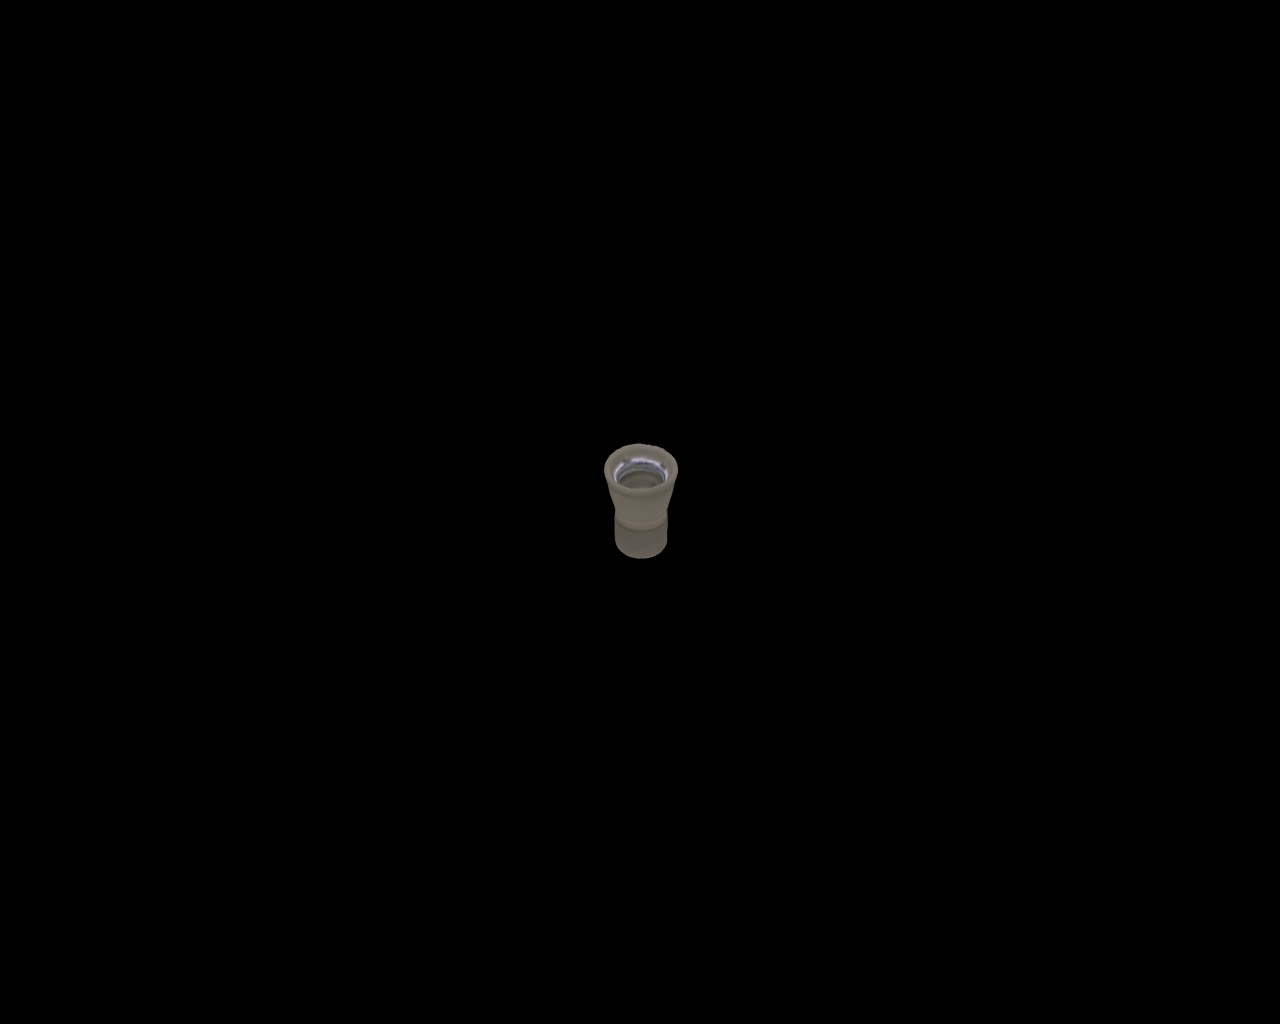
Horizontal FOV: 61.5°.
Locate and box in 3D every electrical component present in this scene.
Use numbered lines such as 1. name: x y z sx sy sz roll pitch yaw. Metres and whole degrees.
1. electrical component: 0.001 -0.003 0.650 0.044 0.065 0.044 0 40 0
